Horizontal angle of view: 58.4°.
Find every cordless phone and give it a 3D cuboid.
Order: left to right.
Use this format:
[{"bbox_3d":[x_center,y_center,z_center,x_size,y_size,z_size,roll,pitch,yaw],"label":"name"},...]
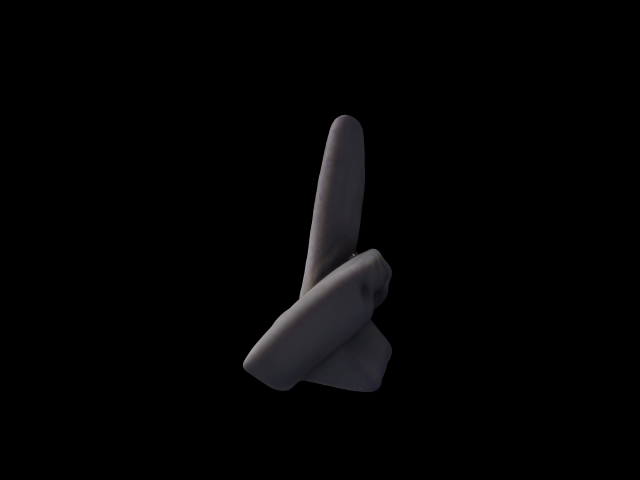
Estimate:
[{"bbox_3d":[0.004,0.001,0.400,0.094,0.185,0.148,0,4,7],"label":"cordless phone"}]
